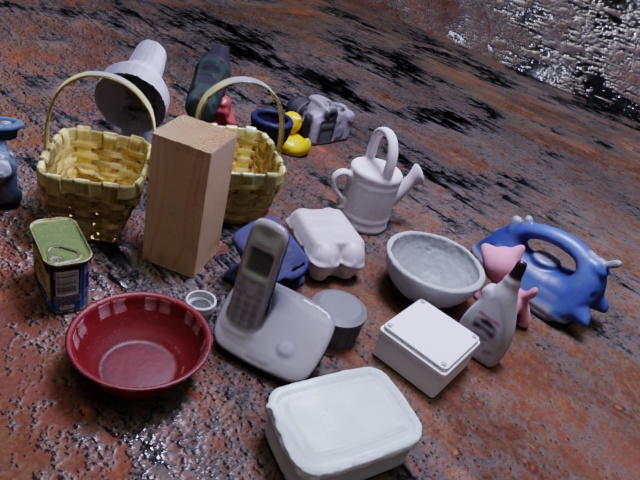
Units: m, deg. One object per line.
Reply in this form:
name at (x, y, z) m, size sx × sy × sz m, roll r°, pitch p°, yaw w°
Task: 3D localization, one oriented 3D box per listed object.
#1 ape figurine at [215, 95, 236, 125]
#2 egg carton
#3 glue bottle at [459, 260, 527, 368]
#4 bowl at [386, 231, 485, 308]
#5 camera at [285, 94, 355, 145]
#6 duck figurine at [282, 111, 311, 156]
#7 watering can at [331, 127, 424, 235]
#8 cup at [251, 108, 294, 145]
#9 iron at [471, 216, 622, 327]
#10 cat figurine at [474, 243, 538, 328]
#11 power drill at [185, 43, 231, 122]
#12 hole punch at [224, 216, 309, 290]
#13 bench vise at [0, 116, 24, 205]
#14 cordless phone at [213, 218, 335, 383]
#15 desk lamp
ape figurine at (-0.219, -0.274, 1.259) m, size 0.077 × 0.092 × 0.076 m, roll 22°, pitch 32°, yaw 10°
egg carton at (0.009, 0.003, 0.953) m, size 0.107 × 0.069 × 0.150 m, roll -3°, pitch 36°, yaw -27°
glue bottle at (0.253, 0.099, 0.817) m, size 0.078 × 0.173 × 0.037 m, roll 33°, pitch 36°, yaw 26°
bowl at (0.179, 0.059, 0.938) m, size 0.167 × 0.075 × 0.167 m, roll 12°, pitch 32°, yaw -7°
camera at (-0.007, -0.310, 1.401) m, size 0.144 × 0.101 × 0.136 m, roll -17°, pitch 45°, yaw -41°
duck figurine at (-0.063, -0.244, 1.289) m, size 0.104 × 0.086 × 0.078 m, roll 28°, pitch 34°, yaw 19°
watering can at (0.108, -0.117, 1.067) m, size 0.173 × 0.194 × 0.100 m, roll -13°, pitch 42°, yaw -38°
cup at (-0.108, -0.229, 1.236) m, size 0.091 × 0.095 × 0.118 m, roll 15°, pitch 32°, yaw -1°
iron at (0.393, 0.033, 1.013) m, size 0.119 × 0.141 × 0.257 m, roll -17°, pitch 45°, yaw -42°
cat figurine at (0.311, 0.065, 0.949) m, size 0.067 × 0.118 × 0.127 m, roll -1°, pitch 36°, yaw -25°
power drill at (-0.222, -0.255, 1.119) m, size 0.076 × 0.208 × 0.229 m, roll 10°, pitch 32°, yaw -9°
hole punch at (-0.073, 0.027, 0.860) m, size 0.101 × 0.091 × 0.109 m, roll 30°, pitch 35°, yaw 22°
bench vise at (-0.493, -0.175, 0.862) m, size 0.207 × 0.220 × 0.122 m, roll 31°, pitch 35°, yaw 23°
cordless phone at (-0.047, 0.074, 0.710) m, size 0.147 × 0.185 × 0.094 m, roll 23°, pitch 33°, yaw 11°
desk lamp at (-0.329, -0.245, 1.049) m, size 0.118 × 0.213 × 0.203 m, roll 10°, pitch 32°, yaw -9°
